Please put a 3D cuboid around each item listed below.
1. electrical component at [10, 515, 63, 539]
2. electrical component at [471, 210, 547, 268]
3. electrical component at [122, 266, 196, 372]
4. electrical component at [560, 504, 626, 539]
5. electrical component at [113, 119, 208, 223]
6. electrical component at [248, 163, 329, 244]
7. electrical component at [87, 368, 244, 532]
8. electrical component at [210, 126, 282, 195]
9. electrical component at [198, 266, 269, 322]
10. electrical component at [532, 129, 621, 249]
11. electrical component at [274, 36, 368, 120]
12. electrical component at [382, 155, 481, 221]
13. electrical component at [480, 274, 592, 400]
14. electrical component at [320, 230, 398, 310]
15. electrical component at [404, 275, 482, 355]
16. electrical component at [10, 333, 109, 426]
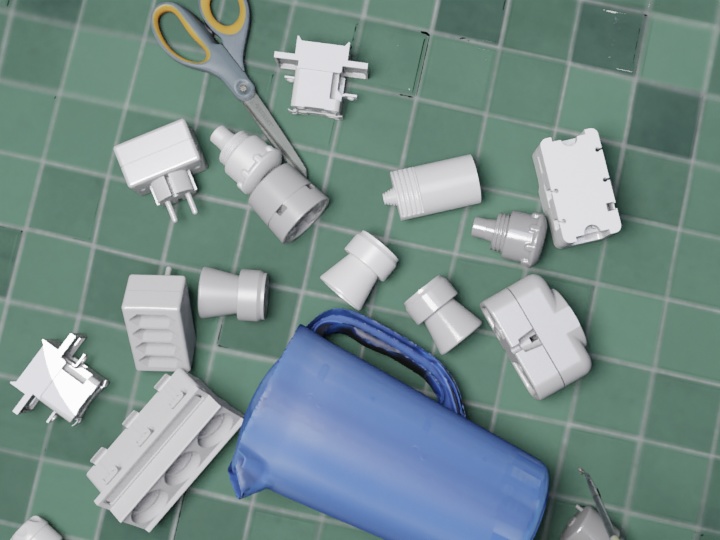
[{"bbox_3d":[-0.264,0.238,0.908,0.061,0.035,0.035,42,87,2],"label":"electrical component"},{"bbox_3d":[0.127,-0.031,0.922,0.062,0.048,0.048,14,85,8],"label":"electrical component"},{"bbox_3d":[-0.166,0.031,0.910,0.047,0.083,0.075,1,47,1],"label":"electrical component"},{"bbox_3d":[0.204,0.232,0.899,0.078,0.040,0.040,39,87,3],"label":"electrical component"},{"bbox_3d":[-0.164,-0.080,0.928,0.066,0.047,0.076,-22,85,-1],"label":"electrical component"},{"bbox_3d":[-0.062,-0.058,0.922,0.055,0.055,0.047,-44,82,-3],"label":"electrical component"},{"bbox_3d":[-0.164,0.147,0.896,0.063,0.078,0.121,39,86,33],"label":"electrical component"},{"bbox_3d":[-0.102,-0.099,0.931,0.062,0.048,0.048,41,87,11],"label":"electrical component"},{"bbox_3d":[-0.108,0.021,0.920,0.055,0.045,0.045,4,85,1],"label":"electrical component"},{"bbox_3d":[0.183,-0.068,0.918,0.050,0.055,0.089,-13,85,0],"label":"electrical component"},{"bbox_3d":[-0.035,-0.165,0.937,0.081,0.042,0.063,8,87,2],"label":"electrical component"},{"bbox_3d":[0.060,-0.070,0.926,0.081,0.043,0.043,-13,85,0],"label":"electrical component"},{"bbox_3d":[0.151,0.054,0.909,0.059,0.053,0.095,-30,85,-2],"label":"electrical component"},{"bbox_3d":[0.000,0.000,0.920,0.045,0.045,0.055,40,86,4],"label":"electrical component"},{"bbox_3d":[0.070,0.038,0.916,0.045,0.045,0.055,-39,85,-3],"label":"electrical component"},{"bbox_3d":[-0.254,0.095,0.917,0.064,0.042,0.081,36,87,0],"label":"electrical component"}]
